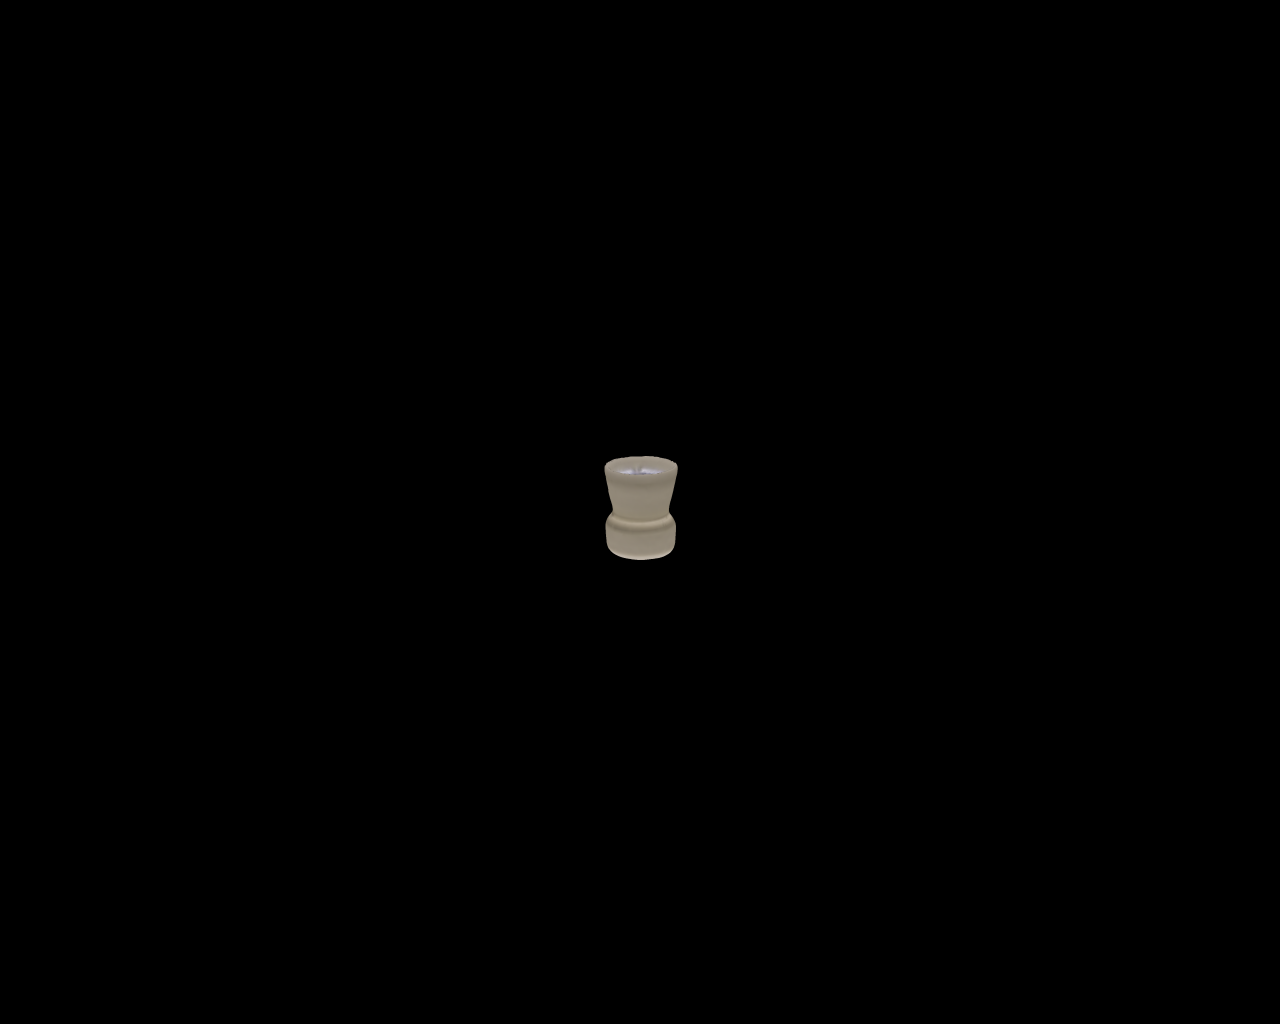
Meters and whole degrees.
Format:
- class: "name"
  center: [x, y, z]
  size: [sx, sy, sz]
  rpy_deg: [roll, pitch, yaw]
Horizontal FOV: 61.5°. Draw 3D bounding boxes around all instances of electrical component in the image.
- class: "electrical component"
  center: [0.001, -0.003, 0.650]
  size: [0.045, 0.055, 0.045]
  rpy_deg: [0, 18, 0]
